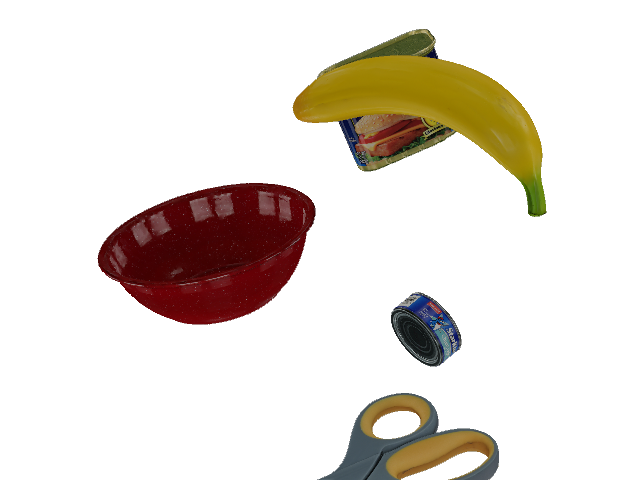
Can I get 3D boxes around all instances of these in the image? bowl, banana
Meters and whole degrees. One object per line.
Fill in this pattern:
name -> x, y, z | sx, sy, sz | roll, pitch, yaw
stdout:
bowl -> -0.077, 0.015, 0.785 | 0.162, 0.055, 0.162 | -11, 25, 5
banana -> 0.062, -0.081, 0.663 | 0.198, 0.070, 0.037 | 27, 9, 35

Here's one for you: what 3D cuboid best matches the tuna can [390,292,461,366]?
tuna can -> 0.123, 0.105, 1.252 | 0.033, 0.086, 0.086 | -36, 17, -24

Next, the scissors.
scissors -> 0.003, 0.132, 0.610 | 0.201, 0.016, 0.096 | -9, 30, -15

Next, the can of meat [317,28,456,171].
can of meat -> 0.060, -0.117, 0.898 | 0.102, 0.084, 0.057 | -23, 26, 4
